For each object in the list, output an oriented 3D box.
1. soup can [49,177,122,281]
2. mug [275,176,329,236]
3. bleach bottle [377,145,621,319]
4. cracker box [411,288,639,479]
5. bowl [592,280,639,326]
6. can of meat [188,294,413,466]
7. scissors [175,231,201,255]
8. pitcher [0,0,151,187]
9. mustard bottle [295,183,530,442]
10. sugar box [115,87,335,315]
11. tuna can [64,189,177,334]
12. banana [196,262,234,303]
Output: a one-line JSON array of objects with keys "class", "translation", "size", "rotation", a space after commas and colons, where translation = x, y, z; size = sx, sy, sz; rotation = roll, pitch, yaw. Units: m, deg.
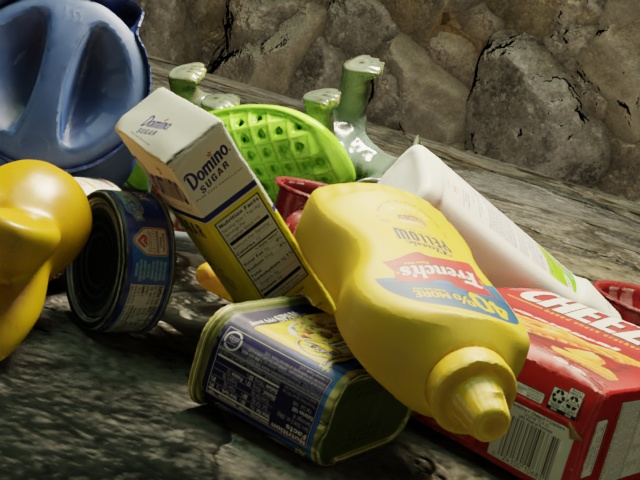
[{"class": "soup can", "translation": [-0.175, -0.007, 0.708], "size": [0.068, 0.068, 0.102], "rotation": [18, 11, 17]}, {"class": "mug", "translation": [-0.006, 0.001, 0.859], "size": [0.093, 0.081, 0.117], "rotation": [18, 11, 16]}, {"class": "bleach bottle", "translation": [0.154, 0.031, 0.835], "size": [0.250, 0.068, 0.102], "rotation": [35, 24, -17]}, {"class": "cracker box", "translation": [0.143, 0.084, 0.670], "size": [0.164, 0.072, 0.213], "rotation": [24, 13, 38]}, {"class": "bowl", "translation": [0.310, 0.086, 0.931], "size": [0.162, 0.055, 0.162], "rotation": [14, 11, -3]}, {"class": "can of meat", "translation": [-0.004, 0.073, 0.565], "size": [0.084, 0.057, 0.101], "rotation": [24, 14, 29]}, {"class": "scissors", "translation": [-0.087, 0.004, 0.806], "size": [0.202, 0.016, 0.096], "rotation": [7, -2, 31]}, {"class": "pitcher", "translation": [-0.207, -0.090, 0.845], "size": [0.149, 0.145, 0.243], "rotation": [-5, -6, -9]}, {"class": "mustard bottle", "translation": [0.052, 0.036, 0.540], "size": [0.096, 0.058, 0.192], "rotation": [16, 23, -22]}, {"class": "sugar box", "translation": [-0.050, -0.003, 0.641], "size": [0.176, 0.048, 0.093], "rotation": [56, -12, -32]}, {"class": "tuna can", "translation": [-0.120, 0.013, 0.633], "size": [0.033, 0.086, 0.086], "rotation": [5, 15, -36]}, {"class": "banana", "translation": [0.008, 0.036, 0.770], "size": [0.197, 0.037, 0.070], "rotation": [5, -20, -9]}]
